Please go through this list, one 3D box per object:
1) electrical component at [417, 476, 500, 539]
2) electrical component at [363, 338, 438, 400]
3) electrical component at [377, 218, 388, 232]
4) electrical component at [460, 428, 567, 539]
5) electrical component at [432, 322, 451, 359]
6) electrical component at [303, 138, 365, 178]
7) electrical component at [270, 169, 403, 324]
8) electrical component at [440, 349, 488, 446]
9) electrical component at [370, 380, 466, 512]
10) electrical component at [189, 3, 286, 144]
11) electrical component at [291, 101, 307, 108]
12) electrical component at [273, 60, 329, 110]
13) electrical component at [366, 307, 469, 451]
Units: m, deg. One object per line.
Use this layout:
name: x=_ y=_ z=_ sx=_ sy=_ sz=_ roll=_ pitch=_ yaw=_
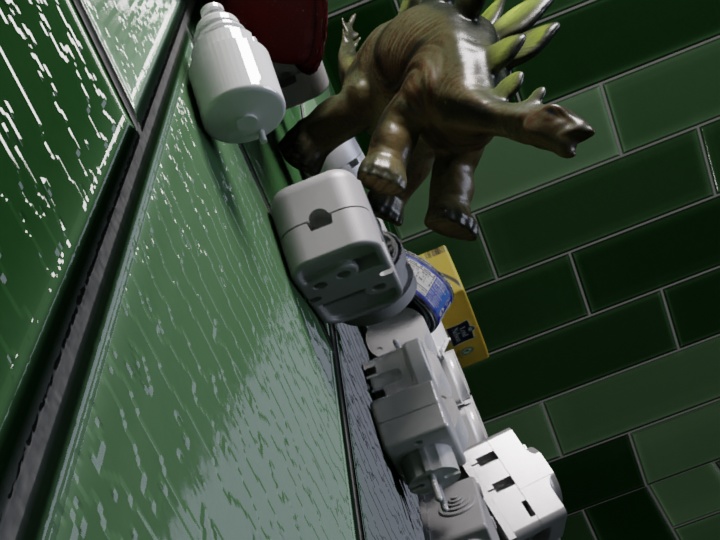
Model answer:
electrical component: x=0.083 y=0.214 z=0.808 sx=0.099 sy=0.048 sz=0.099 roll=-92 pitch=160 yaw=-76
electrical component: x=0.030 y=0.076 z=0.796 sx=0.040 sy=0.046 sz=0.040 roll=-21 pitch=90 yaw=-86
electrical component: x=-0.001 y=-0.048 z=1.048 sx=0.077 sy=0.043 sz=0.079 roll=46 pitch=24 yaw=-80
electrical component: x=0.128 y=0.215 z=0.925 sx=0.089 sy=0.062 sz=0.150 roll=57 pitch=-17 yaw=35
electrical component: x=0.042 y=0.058 z=1.004 sx=0.096 sy=0.061 sz=0.061 roll=-38 pitch=107 yaw=-78
electrical component: x=-0.025 y=-0.094 z=0.910 sx=0.055 sy=0.055 sz=0.047 roll=-100 pitch=164 yaw=-70
electrical component: x=-0.014 y=-0.016 z=0.639 sx=0.095 sy=0.054 sz=0.059 roll=60 pitch=9 yaw=-64
electrical component: x=0.088 y=0.143 z=1.125 sx=0.186 sy=0.060 sz=0.105 roll=27 pitch=42 yaw=-84
electrical component: x=0.046 y=0.128 z=0.738 sx=0.065 sy=0.047 sz=0.076 roll=63 pitch=7 yaw=-53
electrical component: x=-0.063 y=-0.097 z=0.517 sx=0.040 sy=0.040 sz=0.078 roll=62 pitch=8 yaw=-60
electrical component: x=-0.062 y=-0.167 z=0.890 sx=0.065 sy=0.044 sz=0.044 roll=72 pitch=1 yaw=-47
electrical component: x=-0.062 y=-0.164 z=0.775 sx=0.095 sy=0.054 sz=0.059 roll=-106 pitch=173 yaw=-53
electrical component: x=0.040 y=0.083 z=0.853 sx=0.073 sy=0.052 sz=0.138 roll=64 pitch=6 yaw=-48
